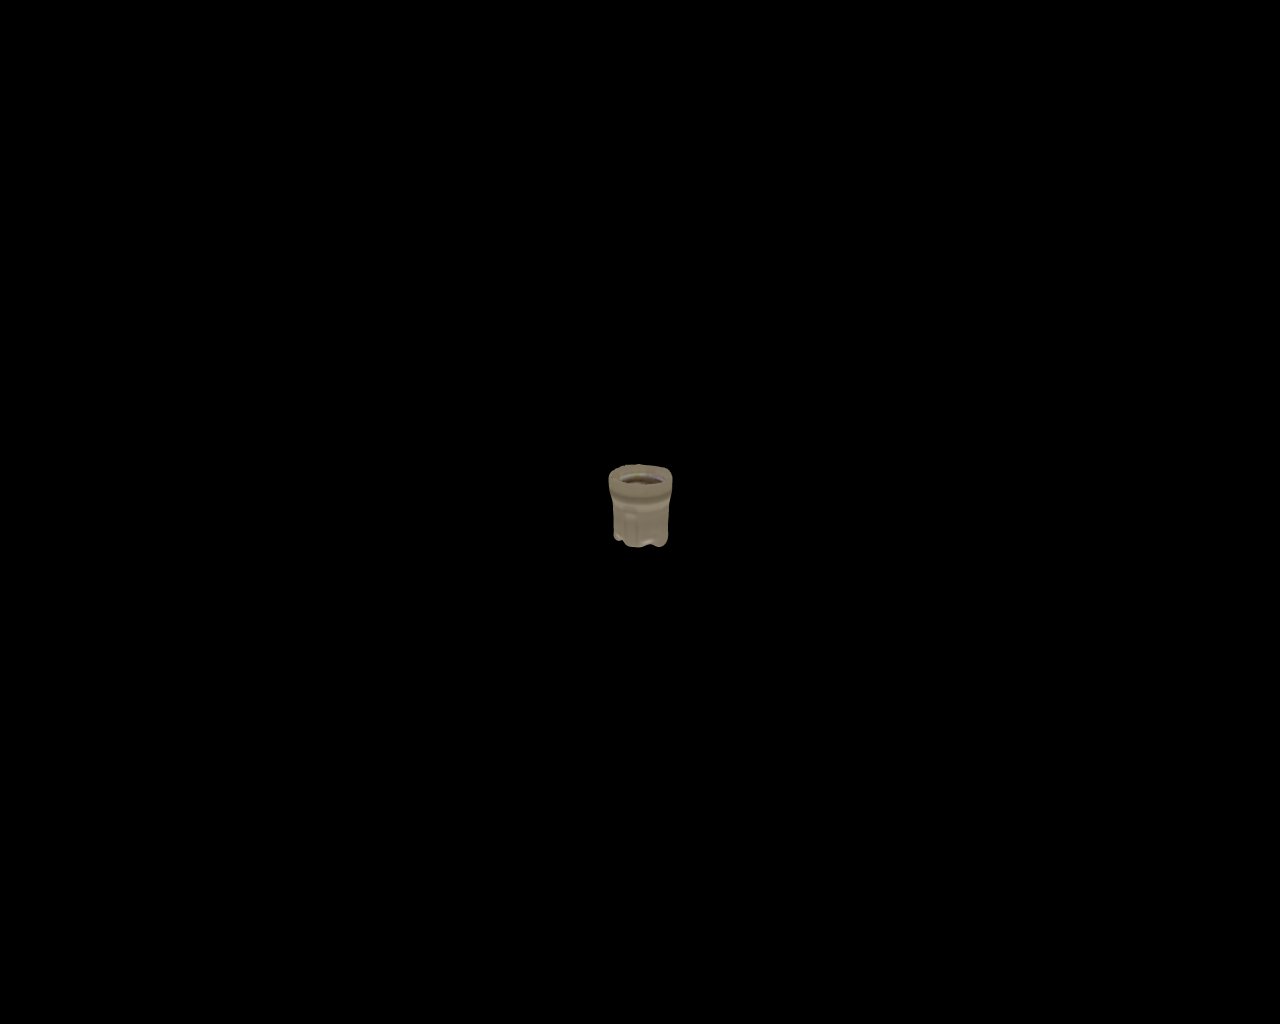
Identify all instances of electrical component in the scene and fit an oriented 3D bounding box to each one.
[{"bbox_3d":[0.001,-0.003,0.650,0.040,0.046,0.040,0,22,0],"label":"electrical component"}]
